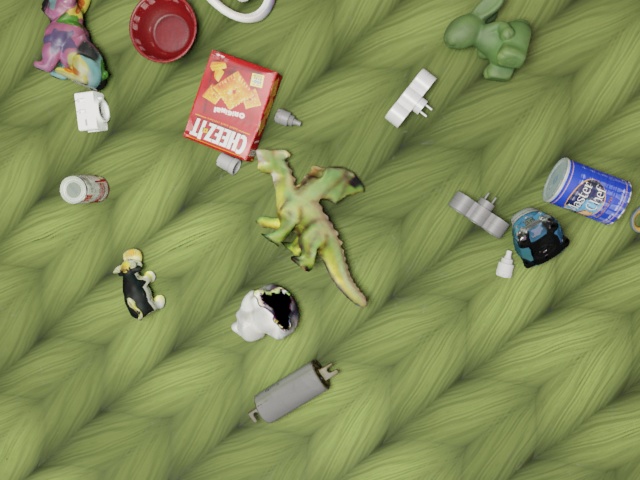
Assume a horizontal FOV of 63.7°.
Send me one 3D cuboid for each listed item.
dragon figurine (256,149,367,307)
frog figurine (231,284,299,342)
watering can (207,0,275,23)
[{"bbox_3d":[0.004,-0.059,1.175,0.410,0.122,0.243,37,89,1],"label":"dragon figurine"},{"bbox_3d":[-0.130,0.183,1.216,0.137,0.125,0.156,37,134,-6],"label":"frog figurine"},{"bbox_3d":[-0.211,-0.655,1.131,0.223,0.105,0.344,-40,110,7],"label":"watering can"}]
